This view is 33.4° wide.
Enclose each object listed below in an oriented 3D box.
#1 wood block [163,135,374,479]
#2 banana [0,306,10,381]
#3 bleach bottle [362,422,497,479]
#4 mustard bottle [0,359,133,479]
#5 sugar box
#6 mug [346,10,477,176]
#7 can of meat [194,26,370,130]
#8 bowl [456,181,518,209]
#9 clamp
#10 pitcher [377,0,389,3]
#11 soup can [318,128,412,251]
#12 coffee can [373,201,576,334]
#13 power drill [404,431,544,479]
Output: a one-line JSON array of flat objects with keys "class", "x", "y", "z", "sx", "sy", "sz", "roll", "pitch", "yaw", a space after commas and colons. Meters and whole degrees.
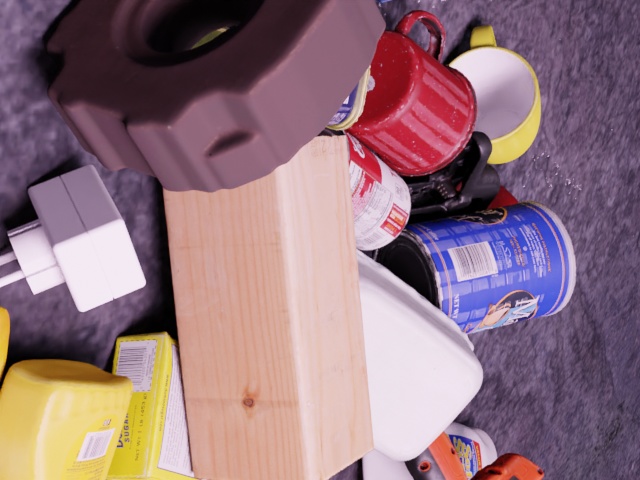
[{"class": "wood block", "x": -0.032, "y": 0.041, "z": 0.675, "sx": 0.090, "sy": 0.091, "sz": 0.206, "roll": -14, "pitch": 100, "yaw": -60}, {"class": "banana", "x": -0.223, "y": 0.114, "z": 0.539, "sx": 0.197, "sy": 0.037, "sz": 0.069, "roll": -44, "pitch": 138, "yaw": -36}, {"class": "bleach bottle", "x": 0.124, "y": 0.220, "z": 1.073, "sx": 0.250, "sy": 0.068, "sz": 0.102, "roll": 10, "pitch": 77, "yaw": -62}, {"class": "mustard bottle", "x": -0.165, "y": 0.166, "z": 0.606, "sx": 0.096, "sy": 0.058, "sz": 0.191, "roll": 18, "pitch": 88, "yaw": -74}, {"class": "sugar box", "x": -0.078, "y": 0.131, "z": 0.731, "sx": 0.176, "sy": 0.048, "sz": 0.093, "roll": 41, "pitch": 49, "yaw": -57}, {"class": "mug", "x": 0.062, "y": -0.115, "z": 0.794, "sx": 0.081, "sy": 0.093, "sz": 0.117, "roll": 26, "pitch": 85, "yaw": -52}, {"class": "can of meat", "x": -0.035, "y": -0.102, "z": 0.647, "sx": 0.083, "sy": 0.102, "sz": 0.057, "roll": -7, "pitch": 112, "yaw": -52}, {"class": "bowl", "x": 0.162, "y": 0.017, "z": 1.035, "sx": 0.161, "sy": 0.055, "sz": 0.162, "roll": -31, "pitch": 130, "yaw": -45}, {"class": "clamp", "x": 0.099, "y": -0.039, "z": 0.909, "sx": 0.171, "sy": 0.120, "sz": 0.039, "roll": 36, "pitch": 35, "yaw": -69}, {"class": "pitcher", "x": -0.004, "y": -0.264, "z": 0.604, "sx": 0.145, "sy": 0.149, "sz": 0.242, "roll": -51, "pitch": 142, "yaw": -2}, {"class": "soup can", "x": 0.016, "y": -0.038, "z": 0.775, "sx": 0.102, "sy": 0.069, "sz": 0.068, "roll": 33, "pitch": 78, "yaw": -52}, {"class": "coffee can", "x": 0.130, "y": 0.027, "z": 0.906, "sx": 0.140, "sy": 0.103, "sz": 0.103, "roll": -11, "pitch": 117, "yaw": -27}, {"class": "power drill", "x": 0.111, "y": 0.154, "z": 0.937, "sx": 0.184, "sy": 0.057, "sz": 0.187, "roll": -37, "pitch": 90, "yaw": -30}]
